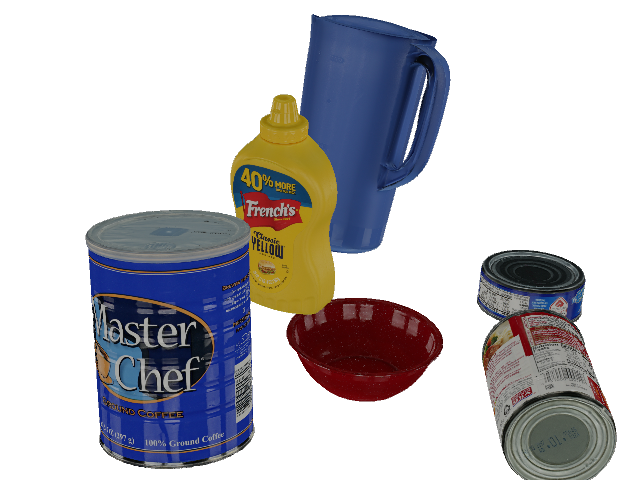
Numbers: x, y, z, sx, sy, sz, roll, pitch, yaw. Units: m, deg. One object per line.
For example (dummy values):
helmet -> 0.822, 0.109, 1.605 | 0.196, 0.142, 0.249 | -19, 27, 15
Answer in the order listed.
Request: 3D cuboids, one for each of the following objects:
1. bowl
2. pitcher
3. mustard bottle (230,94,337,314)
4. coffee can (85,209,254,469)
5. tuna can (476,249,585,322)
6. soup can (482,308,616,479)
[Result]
bowl -> 0.045, 0.120, 1.109 | 0.162, 0.055, 0.162 | 2, 25, -1
pitcher -> 0.043, -0.111, 1.131 | 0.145, 0.243, 0.149 | 9, 16, -4
mustard bottle -> -0.032, -0.034, 0.924 | 0.096, 0.192, 0.058 | 18, 32, 27
coffee can -> -0.094, 0.060, 0.686 | 0.103, 0.140, 0.103 | 0, 16, 0
tuna can -> 0.173, 0.038, 0.876 | 0.086, 0.034, 0.086 | 2, 22, -1
soup can -> 0.140, 0.095, 0.660 | 0.068, 0.068, 0.102 | 0, 25, 2
